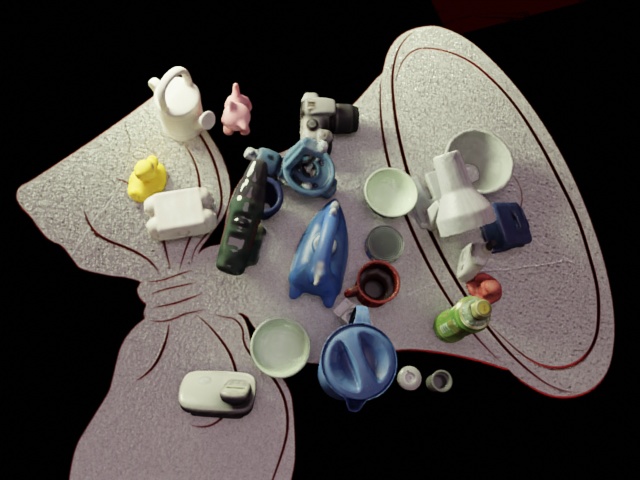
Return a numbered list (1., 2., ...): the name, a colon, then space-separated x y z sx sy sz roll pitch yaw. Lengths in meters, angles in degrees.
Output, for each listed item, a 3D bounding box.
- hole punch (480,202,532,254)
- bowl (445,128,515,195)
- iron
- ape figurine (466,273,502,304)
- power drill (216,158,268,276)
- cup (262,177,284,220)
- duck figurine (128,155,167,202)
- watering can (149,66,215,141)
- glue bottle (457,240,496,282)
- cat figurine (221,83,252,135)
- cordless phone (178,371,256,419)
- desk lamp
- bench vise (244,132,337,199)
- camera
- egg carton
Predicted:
1. hole punch: 0.427 -0.035 1.299 0.101 0.091 0.108 -13 74 -10
2. bowl: 0.364 -0.172 1.346 0.167 0.074 0.167 2 72 -5
3. iron: 0.011 0.004 1.216 0.118 0.141 0.258 13 71 -1
4. ape figurine: 0.365 0.108 1.246 0.076 0.092 0.078 18 71 0
5. power drill: -0.153 -0.029 1.174 0.075 0.208 0.230 14 71 -1
6. cup: -0.134 -0.071 1.250 0.091 0.095 0.118 36 72 6
7. duck figurine: -0.382 -0.139 1.251 0.077 0.086 0.105 28 71 4
8. watering can: -0.304 -0.303 1.256 0.173 0.194 0.101 17 71 0
9. glue bottle: 0.339 0.033 1.224 0.037 0.173 0.078 17 71 0
10. cat figurine: -0.190 -0.295 1.305 0.067 0.117 0.128 0 72 -6
11. cordless phone: -0.195 0.287 1.079 0.147 0.185 0.094 1 72 -5
12. desk lamp: 0.274 -0.088 1.236 0.118 0.213 0.203 -18 74 -11
13. bench vise: -0.058 -0.158 1.220 0.207 0.219 0.121 -1 72 -6
14. camera: 0.022 -0.273 1.329 0.137 0.101 0.143 0 72 -6
15. egg carton: -0.301 -0.055 1.241 0.150 0.069 0.107 -11 73 -9
